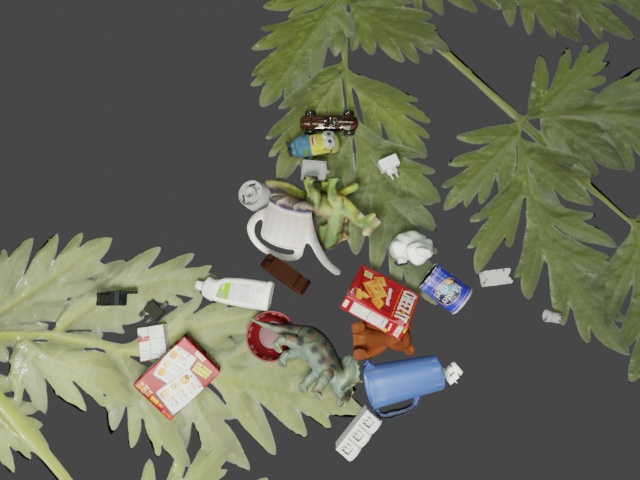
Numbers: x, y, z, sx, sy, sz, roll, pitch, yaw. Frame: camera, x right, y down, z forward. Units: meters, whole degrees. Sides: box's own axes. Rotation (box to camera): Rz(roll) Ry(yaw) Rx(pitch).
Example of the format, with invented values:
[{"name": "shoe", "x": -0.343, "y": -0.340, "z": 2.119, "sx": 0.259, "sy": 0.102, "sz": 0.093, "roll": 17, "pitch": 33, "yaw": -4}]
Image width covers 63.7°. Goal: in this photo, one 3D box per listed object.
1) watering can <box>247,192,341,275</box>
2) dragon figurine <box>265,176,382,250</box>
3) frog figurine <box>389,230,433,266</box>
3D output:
[{"name": "watering can", "x": -0.073, "y": -0.027, "z": 1.677, "sx": 0.349, "sy": 0.105, "sz": 0.221, "roll": 19, "pitch": 108, "yaw": 13}, {"name": "dragon figurine", "x": 0.005, "y": -0.086, "z": 1.716, "sx": 0.410, "sy": 0.122, "sz": 0.243, "roll": 1, "pitch": 86, "yaw": 18}, {"name": "frog figurine", "x": 0.296, "y": 0.023, "z": 1.655, "sx": 0.137, "sy": 0.158, "sz": 0.124, "roll": 0, "pitch": 80, "yaw": 1}]
